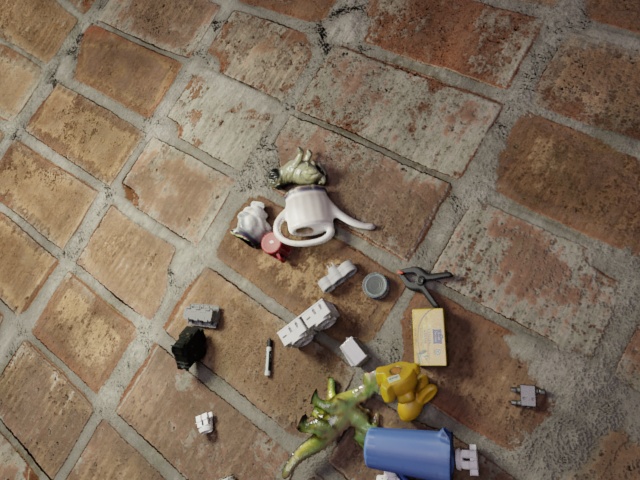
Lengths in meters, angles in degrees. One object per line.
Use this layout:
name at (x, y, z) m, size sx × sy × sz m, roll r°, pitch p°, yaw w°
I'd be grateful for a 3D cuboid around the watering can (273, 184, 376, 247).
watering can at (0.005, -0.090, 1.791) m, size 0.348 × 0.102 × 0.229 m, roll -10°, pitch 64°, yaw 0°

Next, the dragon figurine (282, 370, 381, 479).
dragon figurine at (0.069, 0.573, 1.555) m, size 0.244 × 0.121 × 0.412 m, roll 22°, pitch 83°, yaw 17°

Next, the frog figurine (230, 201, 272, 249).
frog figurine at (-0.233, -0.064, 1.864) m, size 0.137 × 0.122 × 0.161 m, roll 31°, pitch 76°, yaw -7°
